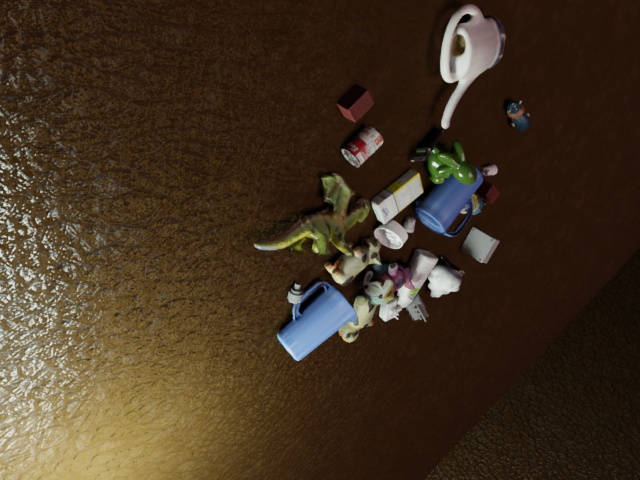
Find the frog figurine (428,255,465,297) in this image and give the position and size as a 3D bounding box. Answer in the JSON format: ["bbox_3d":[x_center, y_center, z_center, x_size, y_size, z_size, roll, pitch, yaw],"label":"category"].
[{"bbox_3d":[0.469,0.161,1.990,0.137,0.125,0.157,28,109,-15],"label":"frog figurine"}]

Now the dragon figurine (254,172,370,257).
[{"bbox_3d":[0.004,-0.073,1.453,0.409,0.123,0.242,7,95,-46],"label":"dragon figurine"}]

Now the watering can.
[{"bbox_3d":[0.431,-0.512,1.502,0.226,0.105,0.339,-26,131,-27],"label":"watering can"}]
